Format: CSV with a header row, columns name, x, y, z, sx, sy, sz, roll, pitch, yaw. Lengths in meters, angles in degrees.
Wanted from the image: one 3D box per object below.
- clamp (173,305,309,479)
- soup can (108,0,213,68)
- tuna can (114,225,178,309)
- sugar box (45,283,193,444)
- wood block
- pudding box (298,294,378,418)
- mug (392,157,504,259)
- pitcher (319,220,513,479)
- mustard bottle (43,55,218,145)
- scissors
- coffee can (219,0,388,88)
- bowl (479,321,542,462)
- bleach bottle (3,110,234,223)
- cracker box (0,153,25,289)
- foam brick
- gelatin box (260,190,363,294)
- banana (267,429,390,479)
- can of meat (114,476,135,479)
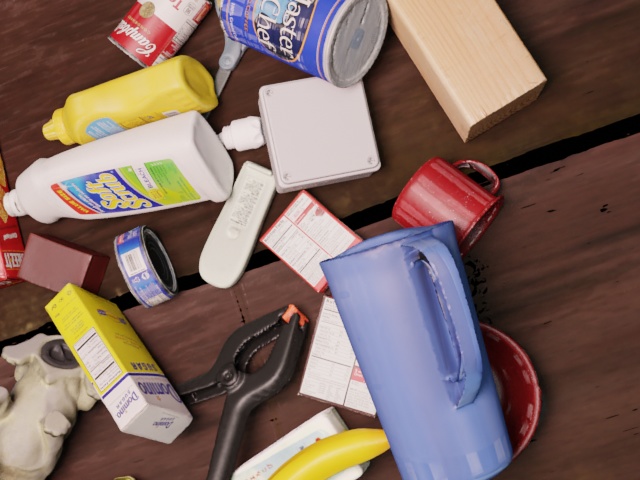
name,x,y,z,sx,sy,sz,roll,pitch,yaw
clamp,-0.097,0.150,1.129,0.165,0.036,0.210,29,78,41
soup can,-0.173,-0.238,1.162,0.068,0.068,0.102,39,93,9
tuna can,-0.185,0.028,1.142,0.034,0.086,0.086,-24,84,6
sugar box,-0.209,0.128,1.109,0.048,0.093,0.176,-46,60,4
wood block,0.134,-0.216,1.091,0.091,0.090,0.206,-31,83,1
pudding box,0.034,0.121,1.124,0.090,0.039,0.113,15,88,11
mug,0.136,-0.039,1.094,0.081,0.093,0.117,38,68,14
pitcher,0.100,0.109,0.998,0.145,0.149,0.243,-18,90,23
mustard bottle,-0.213,-0.142,1.147,0.192,0.096,0.058,-15,82,18
scissors,-0.110,-0.214,1.176,0.096,0.016,0.202,42,94,11
coffee can,-0.017,-0.226,1.082,0.140,0.102,0.103,28,92,26
bowl,0.143,0.160,1.093,0.162,0.055,0.162,-1,87,10
bleach bottle,-0.227,-0.062,1.156,0.251,0.102,0.068,-14,44,19
cracker box,-0.434,-0.038,1.195,0.164,0.072,0.214,-15,85,10
foam brick,-0.283,0.029,1.177,0.078,0.051,0.053,20,91,10
gelatin box,-0.008,0.001,1.140,0.089,0.030,0.073,41,95,12
banana,-0.015,0.246,1.051,0.069,0.037,0.198,40,95,-8
can of meat,-0.232,0.310,1.130,0.058,0.083,0.102,-17,82,46
